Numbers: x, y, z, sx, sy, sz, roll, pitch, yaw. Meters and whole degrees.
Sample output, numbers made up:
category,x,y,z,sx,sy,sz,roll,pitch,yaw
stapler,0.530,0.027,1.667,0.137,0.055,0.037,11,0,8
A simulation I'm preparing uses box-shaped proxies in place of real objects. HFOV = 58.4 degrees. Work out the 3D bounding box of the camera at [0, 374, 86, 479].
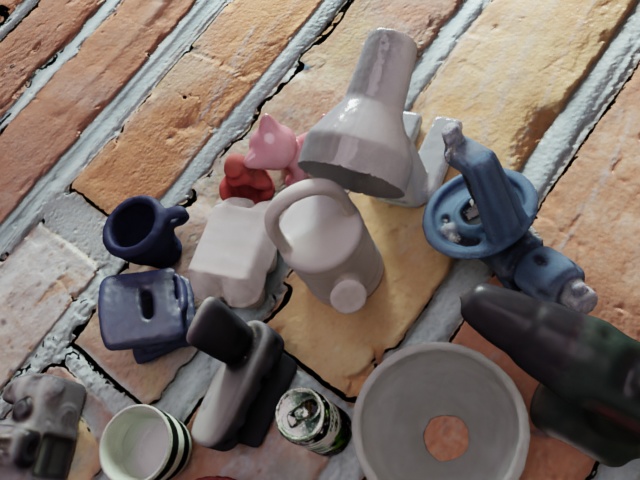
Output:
category,x,y,z,sx,sy,sz,roll,pitch,yaw
camera,-0.384,0.238,0.705,0.136,0.101,0.143,-3,63,18

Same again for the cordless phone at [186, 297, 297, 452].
category,x,y,z,sx,sy,sz,roll,pitch,yaw
cordless phone,-0.110,0.142,0.609,0.094,0.185,0.148,13,69,25

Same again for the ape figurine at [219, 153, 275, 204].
category,x,y,z,sx,sy,sz,roll,pitch,yaw
ape figurine,-0.103,-0.083,0.777,0.077,0.092,0.076,10,68,23

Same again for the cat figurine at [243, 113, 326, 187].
category,x,y,z,sx,sy,sz,roll,pitch,yaw
cat figurine,-0.037,-0.127,0.761,0.127,0.118,0.067,-23,59,7

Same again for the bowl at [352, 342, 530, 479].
category,x,y,z,sx,sy,sz,roll,pitch,yaw
bowl,0.120,0.191,0.570,0.167,0.075,0.167,-8,62,15

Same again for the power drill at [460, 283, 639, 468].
category,x,y,z,sx,sy,sz,roll,pitch,yaw
power drill,0.231,0.127,0.485,0.228,0.209,0.076,24,74,28

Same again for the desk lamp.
category,x,y,z,sx,sy,sz,roll,pitch,yaw
desk lamp,0.075,-0.120,0.662,0.117,0.214,0.203,15,70,25

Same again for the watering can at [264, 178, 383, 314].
category,x,y,z,sx,sy,sz,roll,pitch,yaw
watering can,0.008,0.001,0.635,0.101,0.194,0.172,-46,59,-7

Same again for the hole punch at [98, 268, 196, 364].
category,x,y,z,sx,sy,sz,roll,pitch,yaw
hole punch,-0.217,0.089,0.729,0.101,0.091,0.108,-22,59,8

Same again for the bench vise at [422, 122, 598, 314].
category,x,y,z,sx,sy,sz,roll,pitch,yaw
bench vise,0.190,-0.023,0.569,0.206,0.220,0.121,26,75,28

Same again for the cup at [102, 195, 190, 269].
category,x,y,z,sx,sy,sz,roll,pitch,yaw
cup,-0.217,-0.006,0.775,0.117,0.095,0.091,-19,59,9

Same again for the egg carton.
category,x,y,z,sx,sy,sz,roll,pitch,yaw
egg carton,-0.103,0.015,0.740,0.107,0.070,0.150,8,67,23
